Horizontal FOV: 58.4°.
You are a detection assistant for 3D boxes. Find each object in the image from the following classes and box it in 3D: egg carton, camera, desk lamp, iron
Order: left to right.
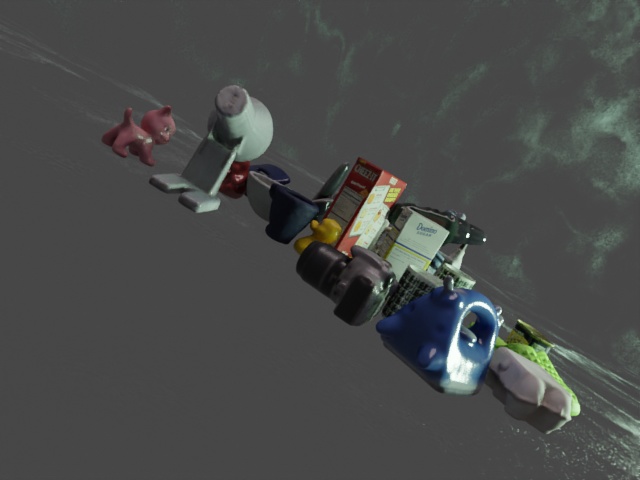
[{"bbox_3d":[-0.173,-0.164,1.003,0.118,0.213,0.203,30,9,1],"label":"desk lamp"},{"bbox_3d":[0.043,0.051,0.878,0.136,0.101,0.143,33,9,16],"label":"camera"},{"bbox_3d":[0.200,0.131,0.809,0.259,0.141,0.118,20,13,-47],"label":"iron"},{"bbox_3d":[0.312,0.226,0.878,0.107,0.069,0.150,28,9,-11],"label":"egg carton"}]

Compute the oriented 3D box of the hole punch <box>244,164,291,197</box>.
[{"bbox_3d":[-0.140,-0.143,1.381,0.101,0.091,0.108,20,14,-49],"label":"hole punch"}]

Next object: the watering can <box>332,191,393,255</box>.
[{"bbox_3d":[0.105,-0.054,1.346,0.173,0.194,0.101,29,9,-9],"label":"watering can"}]

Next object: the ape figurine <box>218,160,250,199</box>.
[{"bbox_3d":[-0.182,-0.139,1.223,0.076,0.092,0.077,26,10,-26],"label":"ape figurine"}]

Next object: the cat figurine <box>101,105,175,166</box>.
[{"bbox_3d":[-0.323,-0.207,1.066,0.067,0.117,0.128,35,10,27],"label":"cat figurine"}]

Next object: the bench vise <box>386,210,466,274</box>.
[{"bbox_3d":[0.280,0.006,1.487,0.208,0.219,0.121,22,12,-43],"label":"bench vise"}]

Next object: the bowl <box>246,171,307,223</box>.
[{"bbox_3d":[-0.093,-0.075,1.215,0.167,0.074,0.167,29,9,-5],"label":"bowl"}]

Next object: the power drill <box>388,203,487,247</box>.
[{"bbox_3d":[0.236,0.023,1.293,0.230,0.208,0.075,28,9,-15],"label":"power drill"}]

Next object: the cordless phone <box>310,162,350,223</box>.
[{"bbox_3d":[0.014,-0.127,1.482,0.094,0.185,0.148,30,9,2],"label":"cordless phone"}]

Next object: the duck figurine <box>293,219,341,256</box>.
[{"bbox_3d":[0.010,0.004,1.076,0.104,0.086,0.078,35,10,29],"label":"duck figurine"}]

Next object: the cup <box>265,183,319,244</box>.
[{"bbox_3d":[-0.070,-0.048,1.077,0.117,0.095,0.092,36,11,34],"label":"cup"}]

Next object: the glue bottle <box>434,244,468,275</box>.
[{"bbox_3d":[0.302,0.072,1.349,0.037,0.173,0.078,36,11,32],"label":"glue bottle"}]
